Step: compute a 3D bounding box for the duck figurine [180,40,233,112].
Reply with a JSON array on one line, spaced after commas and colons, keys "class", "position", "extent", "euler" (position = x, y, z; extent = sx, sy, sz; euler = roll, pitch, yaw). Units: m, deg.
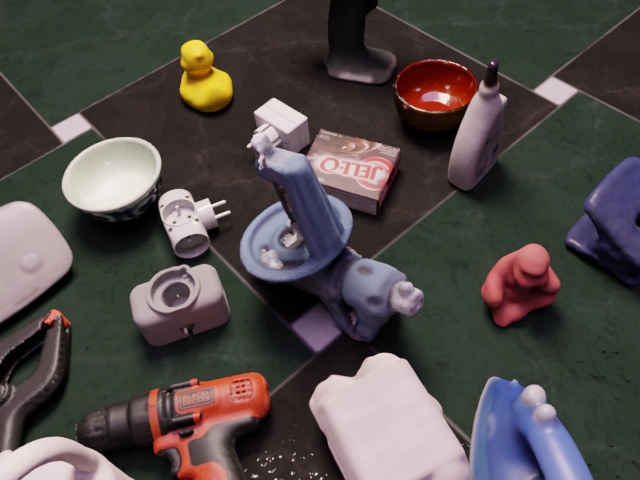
[{"class": "duck figurine", "position": [-0.172, -0.245, 0.832], "extent": [0.077, 0.086, 0.104], "euler": [-26, 56, -14]}]

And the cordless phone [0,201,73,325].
[{"class": "cordless phone", "position": [-0.367, 0.001, 0.607], "extent": [0.094, 0.185, 0.148], "euler": [34, 63, 26]}]

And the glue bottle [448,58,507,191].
[{"class": "glue bottle", "position": [0.191, -0.138, 0.672], "extent": [0.037, 0.173, 0.078], "euler": [34, 63, 26]}]

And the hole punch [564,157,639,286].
[{"class": "hole punch", "position": [0.344, -0.023, 0.627], "extent": [0.109, 0.091, 0.100], "euler": [-39, 60, -22]}]

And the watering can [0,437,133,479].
[{"class": "watering can", "position": [-0.189, 0.212, 0.434], "extent": [0.172, 0.194, 0.101], "euler": [8, 55, 10]}]

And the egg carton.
[{"class": "egg carton", "position": [0.063, 0.178, 0.516], "extent": [0.107, 0.069, 0.150], "euler": [-25, 56, -13]}]

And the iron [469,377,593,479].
[{"class": "iron", "position": [0.181, 0.204, 0.443], "extent": [0.118, 0.141, 0.258], "euler": [-8, 54, -1]}]

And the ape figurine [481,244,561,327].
[{"class": "ape figurine", "position": [0.210, 0.039, 0.592], "extent": [0.077, 0.092, 0.076], "euler": [9, 55, 11]}]

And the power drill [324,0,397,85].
[{"class": "power drill", "position": [0.062, -0.325, 0.796], "extent": [0.229, 0.209, 0.076], "euler": [13, 56, 13]}]

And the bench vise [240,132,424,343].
[{"class": "bench vise", "position": [0.009, -0.007, 0.562], "extent": [0.207, 0.220, 0.121], "euler": [12, 56, 13]}]
